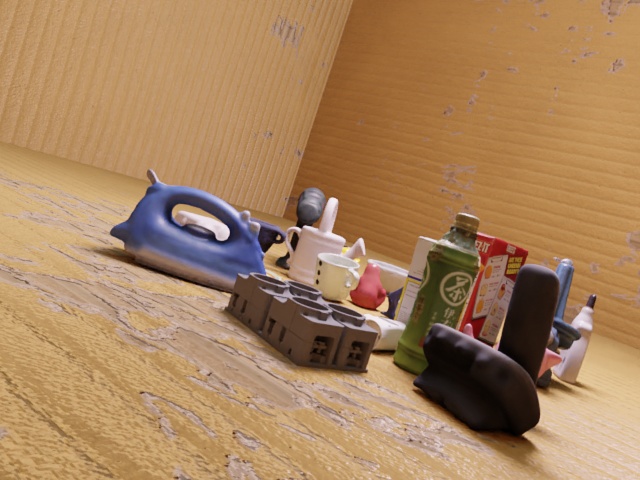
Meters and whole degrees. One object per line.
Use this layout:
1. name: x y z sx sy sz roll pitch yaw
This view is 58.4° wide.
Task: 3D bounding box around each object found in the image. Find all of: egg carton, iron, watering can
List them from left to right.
1. egg carton: -0.246 -0.011 1.189 0.108 0.069 0.149 15 5 -41
2. iron: -0.183 -0.010 0.906 0.258 0.141 0.118 18 4 -2
3. watering can: 0.012 0.004 1.256 0.173 0.194 0.100 17 4 -13

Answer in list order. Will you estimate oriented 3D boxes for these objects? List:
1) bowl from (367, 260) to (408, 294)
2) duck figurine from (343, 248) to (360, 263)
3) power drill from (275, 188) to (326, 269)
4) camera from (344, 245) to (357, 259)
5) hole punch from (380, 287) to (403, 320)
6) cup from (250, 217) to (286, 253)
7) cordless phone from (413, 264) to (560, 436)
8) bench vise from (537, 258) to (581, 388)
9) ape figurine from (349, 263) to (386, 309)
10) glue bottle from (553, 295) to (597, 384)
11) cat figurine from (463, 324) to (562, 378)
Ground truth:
1. bowl: 0.195 0.111 1.518 0.167 0.075 0.167 18 4 -1
2. duck figurine: 0.057 0.060 1.508 0.105 0.086 0.077 17 4 -13
3. power drill: -0.042 -0.031 1.406 0.075 0.208 0.229 18 4 -4
4. camera: 0.028 0.036 1.616 0.143 0.101 0.137 18 4 -5
5. hole punch: 0.186 0.126 1.106 0.109 0.091 0.101 17 4 -15
6. cup: -0.132 0.008 1.279 0.117 0.095 0.092 20 4 29
7. cordless phone: 0.195 0.109 0.650 0.094 0.185 0.147 16 4 -37
8. bench vise: 0.410 0.140 0.997 0.121 0.220 0.207 19 4 4
9. ape figurine: 0.102 0.093 1.182 0.077 0.092 0.076 19 4 17
10. glue bottle: 0.498 0.187 1.102 0.037 0.173 0.078 19 4 11
11. cat figurine: 0.231 0.151 0.729 0.127 0.118 0.067 21 5 39
